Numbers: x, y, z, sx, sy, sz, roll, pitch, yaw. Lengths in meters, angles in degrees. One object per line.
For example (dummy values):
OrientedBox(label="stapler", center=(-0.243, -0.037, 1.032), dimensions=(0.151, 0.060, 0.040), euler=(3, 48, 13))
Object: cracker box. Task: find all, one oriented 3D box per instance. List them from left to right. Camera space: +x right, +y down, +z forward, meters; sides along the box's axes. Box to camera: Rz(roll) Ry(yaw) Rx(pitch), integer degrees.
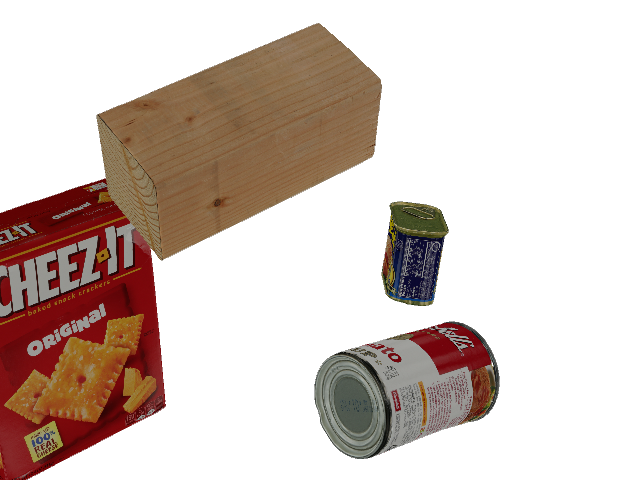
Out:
OrientedBox(label="cracker box", center=(-0.218, 0.076, 0.891), dimensions=(0.163, 0.214, 0.072), euler=(-23, 36, -36))

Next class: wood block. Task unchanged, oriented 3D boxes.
OrientedBox(label="wood block", center=(-0.061, -0.082, 0.851), dimensions=(0.205, 0.091, 0.090), euler=(-27, 56, -24))

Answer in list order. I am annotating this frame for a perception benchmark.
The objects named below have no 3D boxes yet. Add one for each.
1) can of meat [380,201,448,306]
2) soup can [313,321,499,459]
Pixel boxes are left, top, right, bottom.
OrientedBox(label="can of meat", center=(0.098, 0.013, 1.143), dimensions=(0.057, 0.084, 0.102), euler=(7, 18, -3))
OrientedBox(label="soup can", center=(0.055, 0.094, 0.678), dimensions=(0.102, 0.068, 0.069), euler=(-10, 6, -40))
